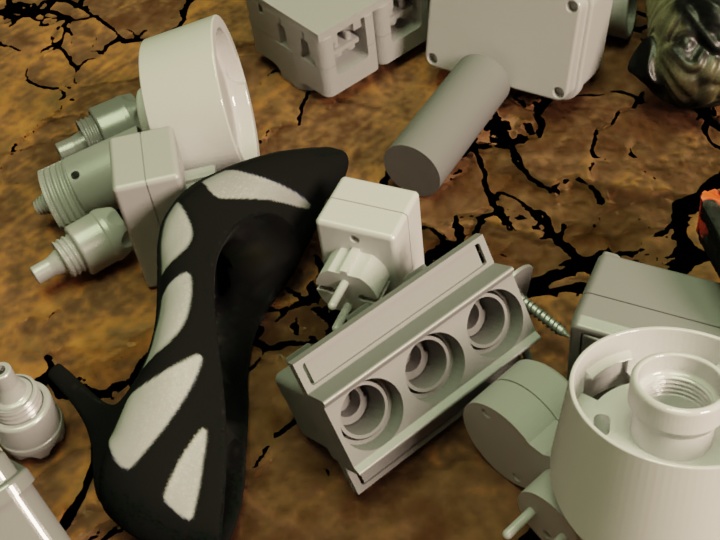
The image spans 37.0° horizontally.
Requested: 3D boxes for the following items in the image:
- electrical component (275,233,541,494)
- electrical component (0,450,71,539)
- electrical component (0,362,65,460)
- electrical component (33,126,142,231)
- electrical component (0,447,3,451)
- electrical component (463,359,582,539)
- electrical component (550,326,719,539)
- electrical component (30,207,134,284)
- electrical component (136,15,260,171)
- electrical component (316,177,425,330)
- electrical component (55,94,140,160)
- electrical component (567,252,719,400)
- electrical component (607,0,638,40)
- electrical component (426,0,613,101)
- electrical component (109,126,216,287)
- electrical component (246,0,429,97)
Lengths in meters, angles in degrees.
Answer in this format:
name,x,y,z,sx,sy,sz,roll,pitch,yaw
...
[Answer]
name,x,y,z,sx,sy,sz,roll,pitch,yaw
electrical component,0.023,0.044,0.552,0.121,0.078,0.063,-34,23,-22
electrical component,-0.177,0.121,0.476,0.078,0.057,0.113,-35,8,-23
electrical component,-0.178,0.071,0.560,0.035,0.061,0.035,-4,47,4
electrical component,-0.170,-0.056,0.688,0.081,0.043,0.043,-24,48,0
electrical component,-0.219,0.096,0.562,0.061,0.035,0.035,16,52,24
electrical component,0.099,0.106,0.497,0.074,0.052,0.138,-36,53,-24
electrical component,0.132,0.072,0.458,0.099,0.064,0.099,-1,34,1
electrical component,-0.171,-0.012,0.655,0.061,0.035,0.035,-32,51,-17
electrical component,-0.107,-0.102,0.683,0.060,0.108,0.108,-12,47,5
electrical component,0.000,0.000,0.599,0.047,0.065,0.076,14,51,19
electrical component,-0.172,-0.089,0.720,0.062,0.043,0.043,-26,49,-14
electrical component,0.156,0.042,0.541,0.096,0.061,0.061,16,52,21
electrical component,0.162,-0.189,0.770,0.065,0.044,0.044,8,49,21
electrical component,0.106,-0.167,0.725,0.113,0.078,0.057,21,38,24
electrical component,-0.100,-0.041,0.638,0.076,0.083,0.047,-13,47,-4
electrical component,0.004,-0.195,0.781,0.150,0.061,0.089,-35,52,-22
